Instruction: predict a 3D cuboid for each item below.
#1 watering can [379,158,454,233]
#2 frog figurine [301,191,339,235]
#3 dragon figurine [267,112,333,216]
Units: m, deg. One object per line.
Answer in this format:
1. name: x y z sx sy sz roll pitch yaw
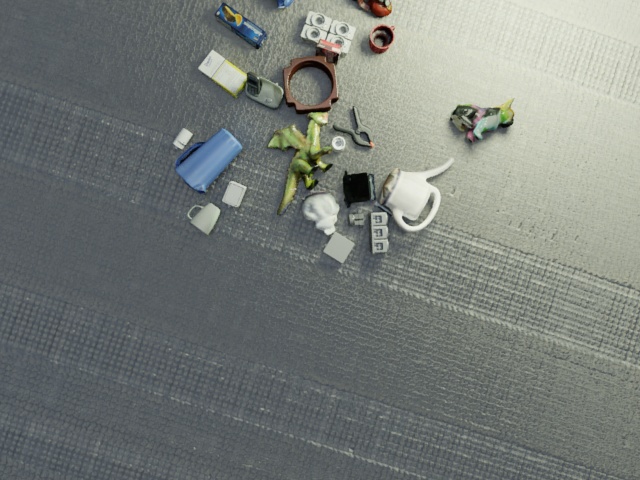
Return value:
1. watering can: 0.360 -0.200 1.949 0.224 0.103 0.351 27 76 -2
2. frog figurine: 0.006 -0.097 1.919 0.138 0.121 0.161 -10 78 -22
3. dragon figurine: -0.096 -0.314 1.944 0.245 0.121 0.409 44 94 16
